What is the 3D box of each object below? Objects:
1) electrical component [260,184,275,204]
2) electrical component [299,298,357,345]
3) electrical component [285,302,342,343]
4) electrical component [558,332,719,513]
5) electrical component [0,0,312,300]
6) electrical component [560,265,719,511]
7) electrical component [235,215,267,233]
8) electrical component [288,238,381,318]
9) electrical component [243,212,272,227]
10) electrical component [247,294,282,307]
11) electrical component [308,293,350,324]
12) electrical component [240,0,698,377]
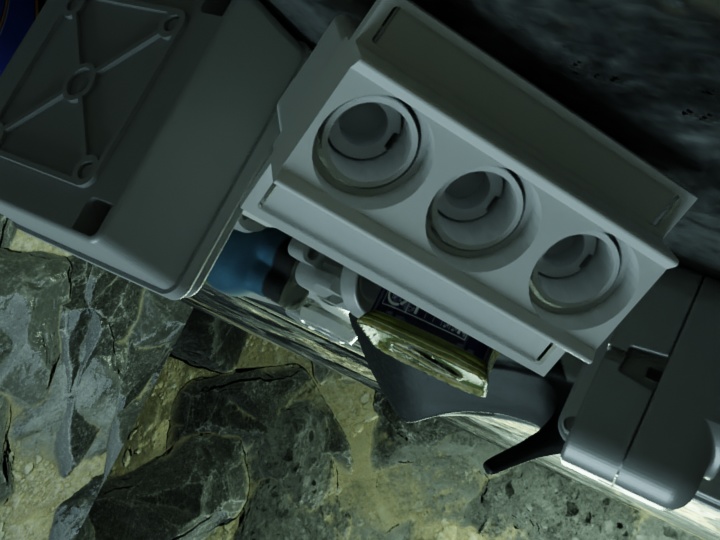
[{"bbox_3d":[-0.007,-0.032,0.555,0.077,0.043,0.079,19,169,43],"label":"electrical component"},{"bbox_3d":[-0.018,0.030,0.948,0.078,0.057,0.058,28,172,-14],"label":"electrical component"},{"bbox_3d":[-0.029,0.034,1.013,0.057,0.058,0.078,26,172,21],"label":"electrical component"},{"bbox_3d":[0.172,0.078,0.571,0.113,0.078,0.057,23,174,25],"label":"electrical component"},{"bbox_3d":[-0.089,-0.057,0.415,0.109,0.108,0.056,20,168,38],"label":"electrical component"},{"bbox_3d":[0.131,0.050,0.453,0.059,0.095,0.053,24,172,16],"label":"electrical component"},{"bbox_3d":[-0.081,-0.050,0.673,0.055,0.045,0.045,20,170,39],"label":"electrical component"},{"bbox_3d":[0.000,0.000,0.696,0.078,0.058,0.057,33,173,-40],"label":"electrical component"},{"bbox_3d":[-0.061,-0.052,0.605,0.064,0.042,0.081,29,173,-30],"label":"electrical component"},{"bbox_3d":[-0.112,-0.024,0.882,0.089,0.061,0.150,30,172,-25],"label":"electrical component"},{"bbox_3d":[-0.020,0.012,0.883,0.079,0.044,0.077,23,172,22],"label":"electrical component"},{"bbox_3d":[0.034,-0.028,0.347,0.121,0.078,0.063,29,-159,-21],"label":"electrical component"}]
